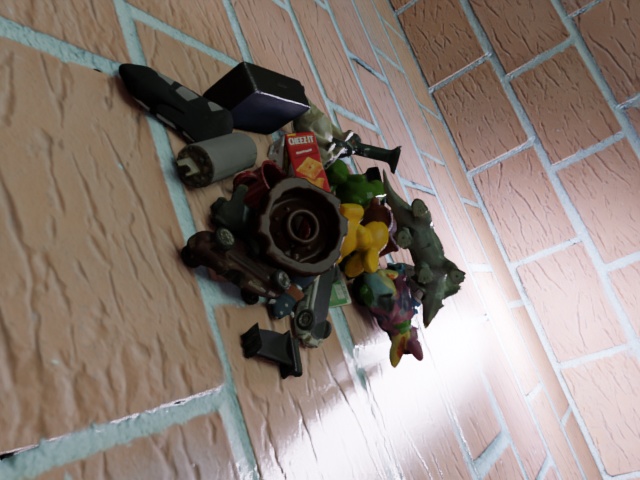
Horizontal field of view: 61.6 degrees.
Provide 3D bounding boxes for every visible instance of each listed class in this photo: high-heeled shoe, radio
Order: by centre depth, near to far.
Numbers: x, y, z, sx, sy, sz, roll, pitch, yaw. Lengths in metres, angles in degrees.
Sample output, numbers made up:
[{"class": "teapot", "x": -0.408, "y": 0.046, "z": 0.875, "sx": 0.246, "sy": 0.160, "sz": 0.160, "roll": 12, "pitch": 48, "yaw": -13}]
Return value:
[{"class": "high-heeled shoe", "x": -0.258, "y": -0.246, "z": 0.986, "sx": 0.145, "sy": 0.086, "sz": 0.248, "roll": 35, "pitch": 5, "yaw": 11}, {"class": "radio", "x": -0.132, "y": -0.295, "z": 1.150, "sx": 0.229, "sy": 0.131, "sz": 0.073, "roll": -7, "pitch": 72, "yaw": -61}]

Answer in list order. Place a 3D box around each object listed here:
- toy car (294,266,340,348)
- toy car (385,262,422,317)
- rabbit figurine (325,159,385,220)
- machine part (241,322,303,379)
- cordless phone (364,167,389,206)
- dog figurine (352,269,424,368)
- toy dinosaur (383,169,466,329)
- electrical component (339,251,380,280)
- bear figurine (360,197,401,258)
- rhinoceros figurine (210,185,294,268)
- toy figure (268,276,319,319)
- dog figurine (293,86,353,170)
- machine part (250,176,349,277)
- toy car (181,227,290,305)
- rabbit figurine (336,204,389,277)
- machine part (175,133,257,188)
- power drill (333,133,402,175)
[{"class": "toy car", "x": -0.007, "y": 0.109, "z": 1.048, "sx": 0.073, "sy": 0.056, "sz": 0.202, "roll": 40, "pitch": 53, "yaw": -49}, {"class": "toy car", "x": 0.246, "y": 0.124, "z": 1.464, "sx": 0.109, "sy": 0.103, "sz": 0.162, "roll": 34, "pitch": 36, "yaw": -42}, {"class": "rabbit figurine", "x": 0.061, "y": -0.138, "z": 1.404, "sx": 0.170, "sy": 0.121, "sz": 0.159, "roll": 50, "pitch": 30, "yaw": 15}, {"class": "machine part", "x": -0.075, "y": 0.186, "z": 0.912, "sx": 0.138, "sy": 0.039, "sz": 0.084, "roll": 35, "pitch": 43, "yaw": -45}, {"class": "cordless phone", "x": 0.183, "y": -0.116, "z": 1.600, "sx": 0.184, "sy": 0.089, "sz": 0.147, "roll": 38, "pitch": 35, "yaw": -47}, {"class": "dog figurine", "x": 0.170, "y": 0.187, "z": 1.270, "sx": 0.191, "sy": 0.108, "sz": 0.219, "roll": 17, "pitch": 53, "yaw": -56}, {"class": "toy dinosaur", "x": 0.248, "y": 0.010, "z": 1.327, "sx": 0.192, "sy": 0.131, "sz": 0.404, "roll": -61, "pitch": 130, "yaw": -89}, {"class": "electrical component", "x": 0.081, "y": 0.033, "z": 1.307, "sx": 0.115, "sy": 0.058, "sz": 0.134, "roll": 62, "pitch": 26, "yaw": 4}, {"class": "bear figurine", "x": 0.153, "y": -0.030, "z": 1.401, "sx": 0.195, "sy": 0.132, "sz": 0.120, "roll": 15, "pitch": 65, "yaw": -51}, {"class": "rhinoceros figurine", "x": -0.115, "y": -0.018, "z": 0.989, "sx": 0.190, "sy": 0.073, "sz": 0.112, "roll": 37, "pitch": 35, "yaw": -40}, {"class": "toy figure", "x": -0.044, "y": 0.078, "z": 0.994, "sx": 0.064, "sy": 0.154, "sz": 0.058, "roll": 33, "pitch": -13, "yaw": 3}, {"class": "dog figurine", "x": -0.037, "y": -0.266, "z": 1.322, "sx": 0.190, "sy": 0.172, "sz": 0.121, "roll": 44, "pitch": 41, "yaw": 8}, {"class": "machine part", "x": -0.036, "y": -0.020, "z": 0.949, "sx": 0.179, "sy": 0.056, "sz": 0.179, "roll": 6, "pitch": 76, "yaw": -25}, {"class": "toy car", "x": -0.133, "y": 0.051, "z": 0.877, "sx": 0.202, "sy": 0.089, "sz": 0.053, "roll": 42, "pitch": 33, "yaw": -38}, {"class": "rabbit figurine", "x": 0.090, "y": -0.002, "z": 1.202, "sx": 0.173, "sy": 0.122, "sz": 0.162, "roll": 2, "pitch": 76, "yaw": -40}, {"class": "machine part", "x": -0.184, "y": -0.149, "z": 0.984, "sx": 0.079, "sy": 0.079, "sz": 0.243, "roll": 60, "pitch": 26, "yaw": -5}, {"class": "power drill", "x": 0.124, "y": -0.245, "z": 1.523, "sx": 0.232, "sy": 0.207, "sz": 0.085, "roll": -57, "pitch": 156, "yaw": -68}]
